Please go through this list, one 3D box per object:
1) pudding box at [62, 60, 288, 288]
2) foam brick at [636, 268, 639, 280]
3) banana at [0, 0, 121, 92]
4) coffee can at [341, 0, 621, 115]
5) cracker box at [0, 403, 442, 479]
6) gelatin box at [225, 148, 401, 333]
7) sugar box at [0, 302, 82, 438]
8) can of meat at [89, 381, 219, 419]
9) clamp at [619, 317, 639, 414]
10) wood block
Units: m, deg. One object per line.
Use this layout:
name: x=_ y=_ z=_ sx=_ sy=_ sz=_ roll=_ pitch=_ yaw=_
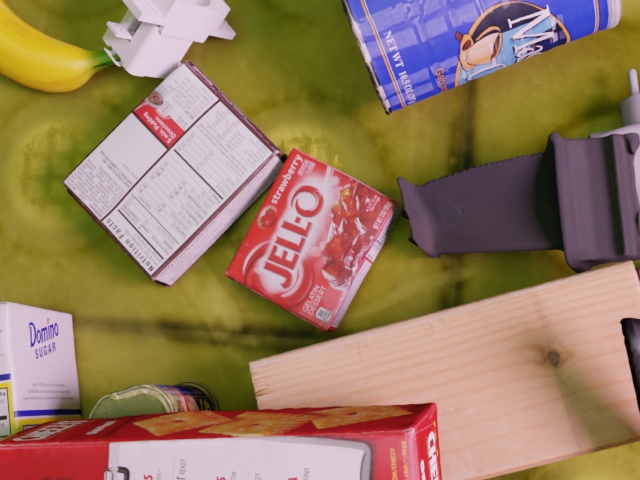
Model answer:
pudding box: x=-0.089 y=-0.041 z=0.661 sx=0.113 sy=0.039 sz=0.090 roll=-45 pitch=77 yaw=3
foam brick: x=0.213 y=0.034 z=0.584 sx=0.078 sy=0.053 sz=0.051 roll=-16 pitch=79 yaw=7
banana: x=-0.214 y=-0.158 z=0.705 sx=0.198 sy=0.037 sz=0.069 roll=44 pitch=75 yaw=11
coffee can: x=0.085 y=-0.144 z=0.609 sx=0.140 sy=0.102 sz=0.103 roll=-21 pitch=78 yaw=7
cracker box: x=-0.045 y=0.167 z=0.512 sx=0.214 sy=0.072 sz=0.164 roll=-5 pitch=90 yaw=17
gelatin box: x=-0.004 y=0.001 z=0.642 sx=0.073 sy=0.030 sz=0.089 roll=29 pitch=88 yaw=13
sugar box: x=-0.173 y=0.129 z=0.624 sx=0.048 sy=0.093 sz=0.176 roll=-12 pitch=79 yaw=8
can of meat: x=-0.088 y=0.132 z=0.611 sx=0.057 sy=0.084 sz=0.102 roll=-18 pitch=79 yaw=8
clamp: x=0.161 y=0.155 z=0.520 sx=0.210 sy=0.036 sz=0.165 roll=43 pitch=112 yaw=-9
wood block: x=0.077 y=0.086 z=0.584 sx=0.206 sy=0.090 sz=0.091 roll=-15 pitch=78 yaw=9
